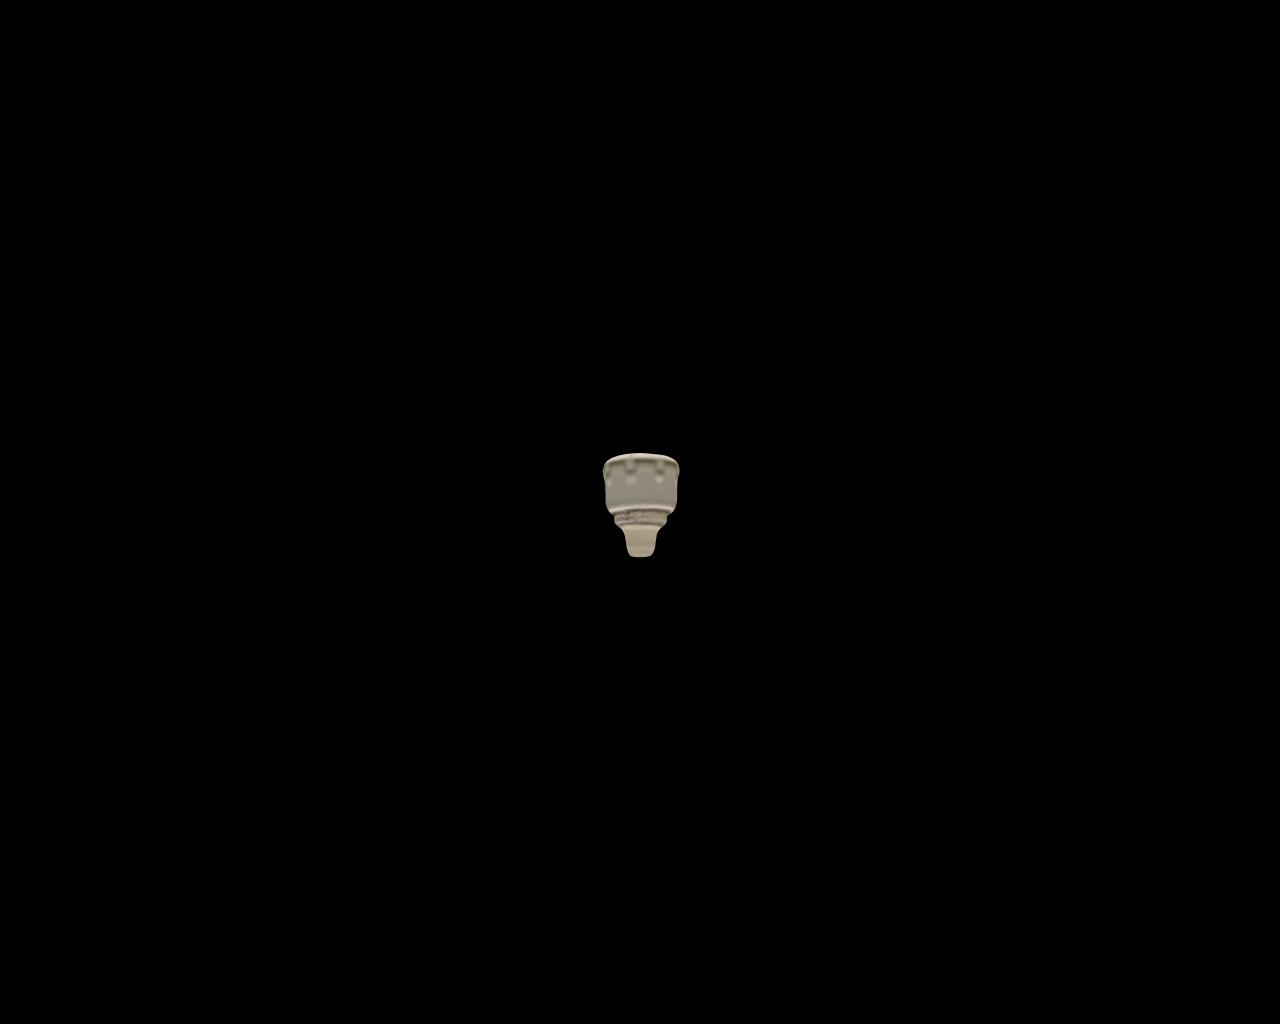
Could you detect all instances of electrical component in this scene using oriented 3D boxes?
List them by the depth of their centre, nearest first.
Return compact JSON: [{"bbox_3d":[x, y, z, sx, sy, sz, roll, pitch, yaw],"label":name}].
[{"bbox_3d":[0.001,-0.003,0.650,0.048,0.062,0.048,0,-10,0],"label":"electrical component"}]
